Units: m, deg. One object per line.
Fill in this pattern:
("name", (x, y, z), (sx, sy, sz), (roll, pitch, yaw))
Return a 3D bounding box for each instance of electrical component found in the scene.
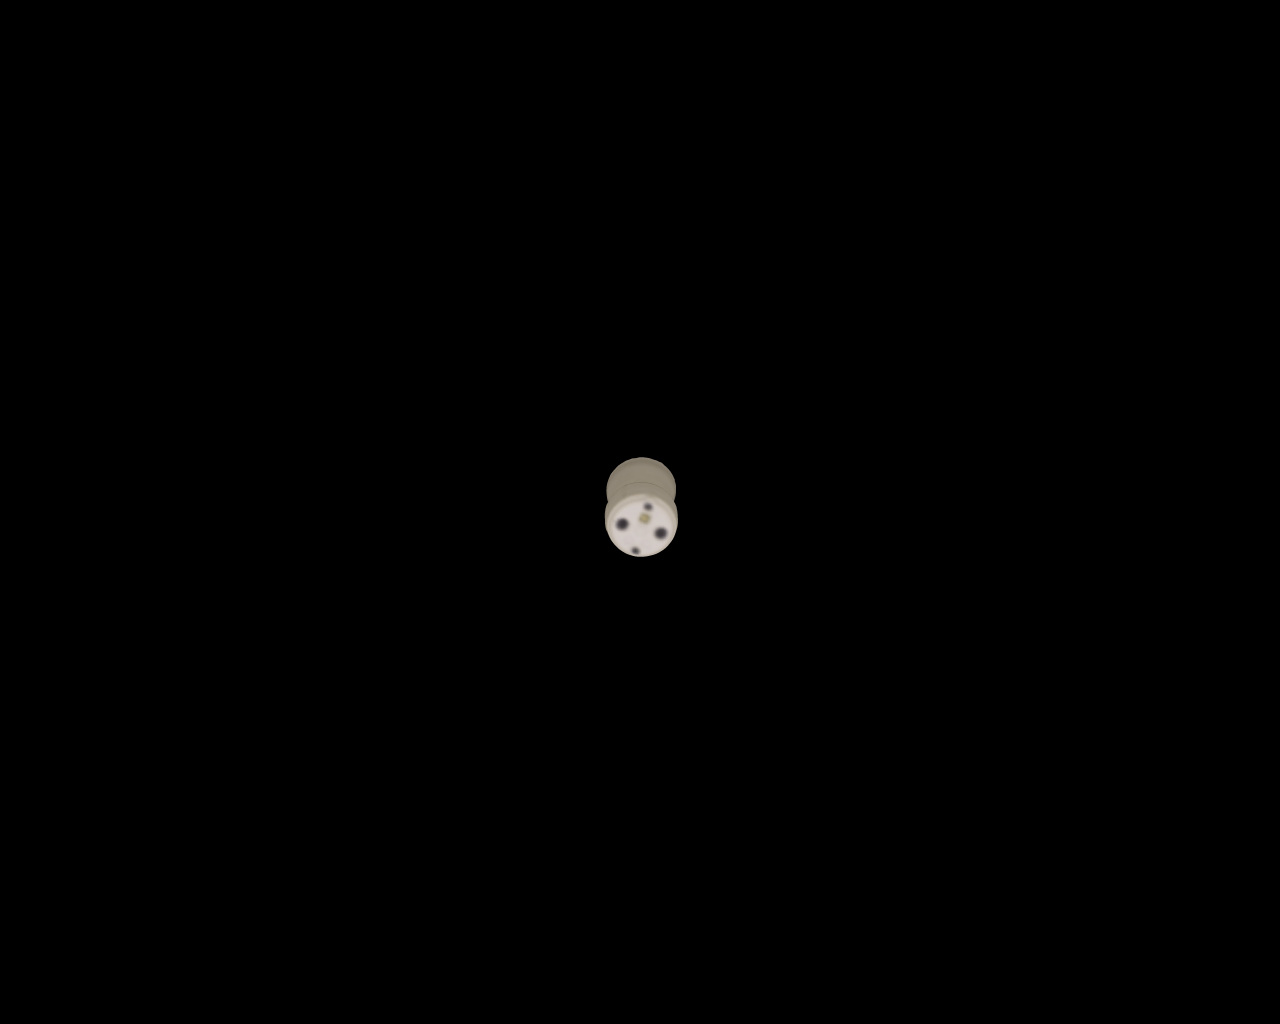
("electrical component", (0.001, -0.003, 0.650), (0.045, 0.044, 0.055), (0, 27, 0))
